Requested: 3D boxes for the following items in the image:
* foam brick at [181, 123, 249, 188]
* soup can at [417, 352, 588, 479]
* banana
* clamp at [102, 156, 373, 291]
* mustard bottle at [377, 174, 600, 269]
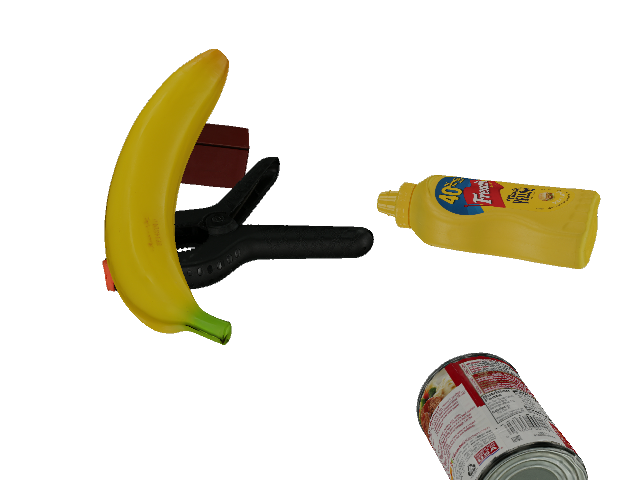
[{"bbox_3d":[-0.118,-0.093,1.161,0.078,0.051,0.053,6,30,-6],"label":"foam brick"},{"bbox_3d":[0.101,0.116,0.604,0.068,0.068,0.102,0,22,-12],"label":"soup can"},{"bbox_3d":[-0.084,-0.025,0.591,0.069,0.198,0.037,-2,-32,-3],"label":"banana"},{"bbox_3d":[-0.083,-0.009,0.888,0.209,0.036,0.165,-16,35,-19],"label":"clamp"},{"bbox_3d":[0.143,-0.022,0.939,0.192,0.058,0.096,8,29,19],"label":"mustard bottle"}]
